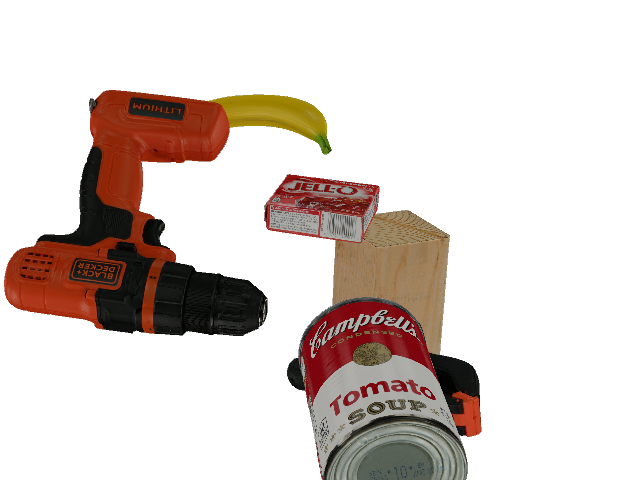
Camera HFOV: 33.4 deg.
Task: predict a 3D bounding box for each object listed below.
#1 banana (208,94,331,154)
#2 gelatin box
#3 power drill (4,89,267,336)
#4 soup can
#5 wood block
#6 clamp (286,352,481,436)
[{"bbox_3d":[-0.074,-0.142,1.238,0.198,0.037,0.069,8,41,16],"label":"banana"},{"bbox_3d":[0.002,-0.030,0.952,0.089,0.030,0.073,8,25,12],"label":"gelatin box"},{"bbox_3d":[-0.119,-0.019,0.779,0.184,0.187,0.057,8,-34,2],"label":"power drill"},{"bbox_3d":[0.028,0.083,0.521,0.068,0.068,0.102,0,28,-8],"label":"soup can"},{"bbox_3d":[0.071,0.082,1.133,0.090,0.206,0.091,-8,23,-25],"label":"wood block"},{"bbox_3d":[0.052,0.104,0.786,0.120,0.039,0.172,-22,19,-15],"label":"clamp"}]
